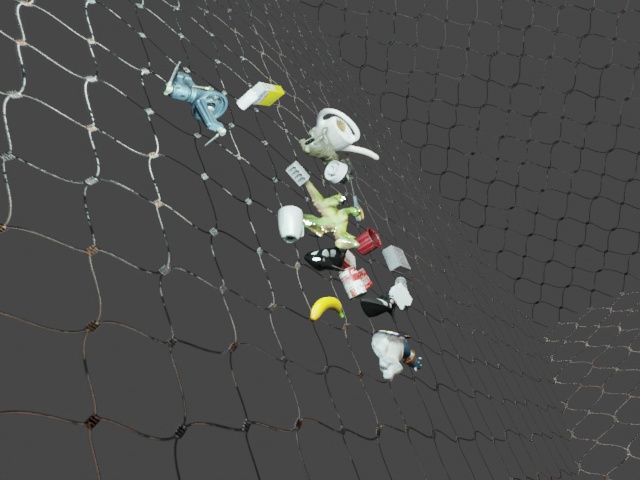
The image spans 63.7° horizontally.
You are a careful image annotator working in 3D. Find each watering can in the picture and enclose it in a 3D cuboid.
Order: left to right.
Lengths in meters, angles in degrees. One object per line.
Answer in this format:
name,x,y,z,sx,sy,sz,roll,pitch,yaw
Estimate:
watering can,0.095,-0.451,2.339,0.343,0.222,0.106,44,47,-28

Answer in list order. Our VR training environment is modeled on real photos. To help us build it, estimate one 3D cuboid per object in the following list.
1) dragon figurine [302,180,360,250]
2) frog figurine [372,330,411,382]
dragon figurine,0.006,-0.094,1.864,0.415,0.120,0.244,42,28,27
frog figurine,0.226,0.385,1.709,0.136,0.123,0.161,32,68,-57
